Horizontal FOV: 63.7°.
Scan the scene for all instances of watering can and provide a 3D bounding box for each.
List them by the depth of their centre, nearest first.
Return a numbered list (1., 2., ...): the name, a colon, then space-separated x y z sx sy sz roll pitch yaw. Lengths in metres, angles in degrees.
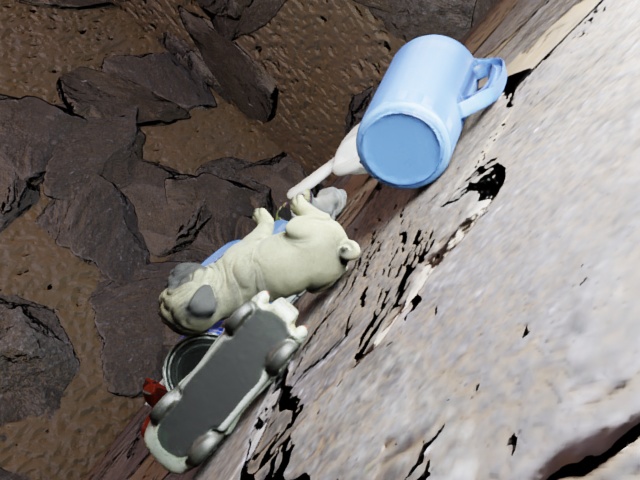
1. watering can: 0.081 -0.210 1.251 0.344 0.103 0.229 -23 19 31

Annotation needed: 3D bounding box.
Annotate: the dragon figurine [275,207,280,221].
1. dragon figurine: -0.125 0.036 1.500 0.403 0.122 0.248 -57 9 28

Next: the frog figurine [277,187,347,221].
1. frog figurine: 0.004 -0.060 1.201 0.160 0.125 0.135 -2 -44 -44
